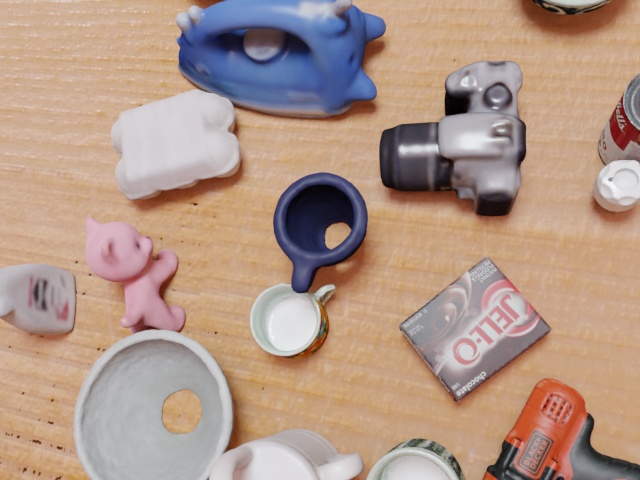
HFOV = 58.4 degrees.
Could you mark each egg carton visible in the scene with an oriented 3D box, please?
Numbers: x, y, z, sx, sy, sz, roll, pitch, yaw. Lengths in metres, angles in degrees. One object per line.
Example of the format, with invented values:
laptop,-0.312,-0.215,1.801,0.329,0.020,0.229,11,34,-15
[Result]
egg carton,-0.164,-0.108,0.654,0.150,0.069,0.107,-15,74,9

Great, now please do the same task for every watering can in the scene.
watering can,-0.048,0.223,0.480,0.173,0.194,0.100,-46,71,-1

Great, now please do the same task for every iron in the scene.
iron,-0.065,-0.215,0.619,0.257,0.142,0.119,5,78,15

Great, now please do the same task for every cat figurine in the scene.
cat figurine,-0.202,0.036,0.603,0.067,0.118,0.128,-17,73,9

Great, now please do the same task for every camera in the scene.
camera,0.129,-0.102,0.567,0.136,0.101,0.143,0,77,14

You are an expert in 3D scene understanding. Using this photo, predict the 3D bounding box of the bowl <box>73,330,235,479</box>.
bowl,-0.155,0.177,0.580,0.167,0.075,0.167,-3,76,13

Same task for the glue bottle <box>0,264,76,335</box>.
glue bottle,-0.323,0.055,0.598,0.037,0.173,0.078,-12,74,11

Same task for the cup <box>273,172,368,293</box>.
cup,0.005,0.002,0.574,0.091,0.095,0.118,14,80,16
